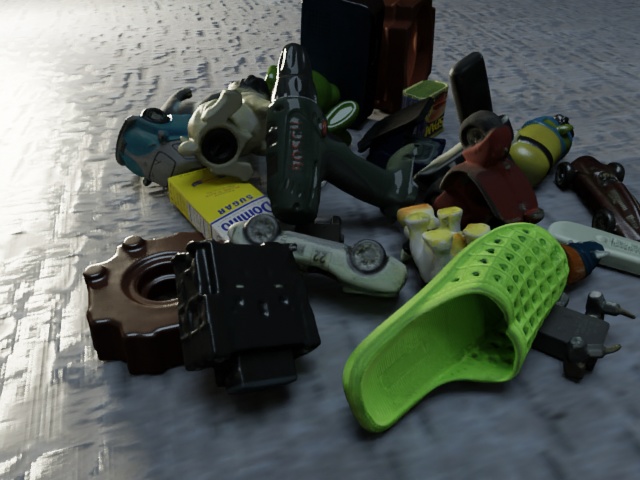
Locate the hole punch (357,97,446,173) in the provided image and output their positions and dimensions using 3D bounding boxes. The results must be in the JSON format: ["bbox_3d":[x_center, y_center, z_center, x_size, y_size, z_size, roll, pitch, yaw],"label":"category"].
[{"bbox_3d":[0.135,-0.156,0.859,0.116,0.092,0.142,-15,28,33],"label":"hole punch"}]

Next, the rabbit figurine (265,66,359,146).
[{"bbox_3d":[-0.020,-0.192,0.898,0.159,0.121,0.170,4,52,-7],"label":"rabbit figurine"}]

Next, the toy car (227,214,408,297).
[{"bbox_3d":[-0.005,0.019,0.586,0.202,0.073,0.056,13,79,8],"label":"toy car"}]

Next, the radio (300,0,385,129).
[{"bbox_3d":[0.035,-0.318,0.951,0.131,0.229,0.073,18,42,18],"label":"radio"}]

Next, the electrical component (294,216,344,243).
[{"bbox_3d":[-0.001,-0.002,0.674,0.063,0.021,0.094,4,34,4],"label":"electrical component"}]

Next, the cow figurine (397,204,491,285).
[{"bbox_3d":[0.134,0.014,0.607,0.068,0.098,0.167,-10,17,-5],"label":"cow figurine"}]

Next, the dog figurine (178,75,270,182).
[{"bbox_3d":[-0.134,-0.171,0.772,0.172,0.121,0.191,-6,28,-27],"label":"dog figurine"}]

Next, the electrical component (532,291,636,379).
[{"bbox_3d":[0.255,0.087,0.527,0.078,0.045,0.102,28,43,31],"label":"electrical component"}]

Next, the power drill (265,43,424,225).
[{"bbox_3d":[0.029,-0.119,0.680,0.207,0.086,0.232,19,69,-29],"label":"power drill"}]

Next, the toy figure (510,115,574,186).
[{"bbox_3d":[0.335,-0.141,0.827,0.180,0.082,0.089,-25,40,-35],"label":"toy figure"}]

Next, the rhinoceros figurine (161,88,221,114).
[{"bbox_3d":[-0.190,-0.207,0.923,0.191,0.073,0.112,13,35,18],"label":"rhinoceros figurine"}]

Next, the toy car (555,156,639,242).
[{"bbox_3d":[0.399,-0.061,0.738,0.089,0.053,0.202,4,34,-1],"label":"toy car"}]

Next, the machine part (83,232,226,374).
[{"bbox_3d":[-0.156,0.057,0.559,0.179,0.056,0.179,1,36,-1],"label":"machine part"}]

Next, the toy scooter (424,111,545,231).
[{"bbox_3d":[0.194,-0.047,0.629,0.075,0.183,0.135,-22,61,-22],"label":"toy scooter"}]

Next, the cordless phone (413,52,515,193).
[{"bbox_3d":[0.181,-0.144,0.714,0.146,0.184,0.089,-35,49,0],"label":"cordless phone"}]

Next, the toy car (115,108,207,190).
[{"bbox_3d":[-0.209,-0.123,0.791,0.161,0.109,0.103,-8,57,-41],"label":"toy car"}]

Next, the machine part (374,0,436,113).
[{"bbox_3d":[0.154,-0.362,1.036,0.087,0.201,0.201,14,37,21],"label":"machine part"}]

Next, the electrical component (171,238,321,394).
[{"bbox_3d":[-0.065,0.068,0.484,0.115,0.058,0.134,0,66,-38],"label":"electrical component"}]

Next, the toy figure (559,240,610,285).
[{"bbox_3d":[0.250,0.028,0.604,0.154,0.057,0.064,-4,41,-15],"label":"toy figure"}]
